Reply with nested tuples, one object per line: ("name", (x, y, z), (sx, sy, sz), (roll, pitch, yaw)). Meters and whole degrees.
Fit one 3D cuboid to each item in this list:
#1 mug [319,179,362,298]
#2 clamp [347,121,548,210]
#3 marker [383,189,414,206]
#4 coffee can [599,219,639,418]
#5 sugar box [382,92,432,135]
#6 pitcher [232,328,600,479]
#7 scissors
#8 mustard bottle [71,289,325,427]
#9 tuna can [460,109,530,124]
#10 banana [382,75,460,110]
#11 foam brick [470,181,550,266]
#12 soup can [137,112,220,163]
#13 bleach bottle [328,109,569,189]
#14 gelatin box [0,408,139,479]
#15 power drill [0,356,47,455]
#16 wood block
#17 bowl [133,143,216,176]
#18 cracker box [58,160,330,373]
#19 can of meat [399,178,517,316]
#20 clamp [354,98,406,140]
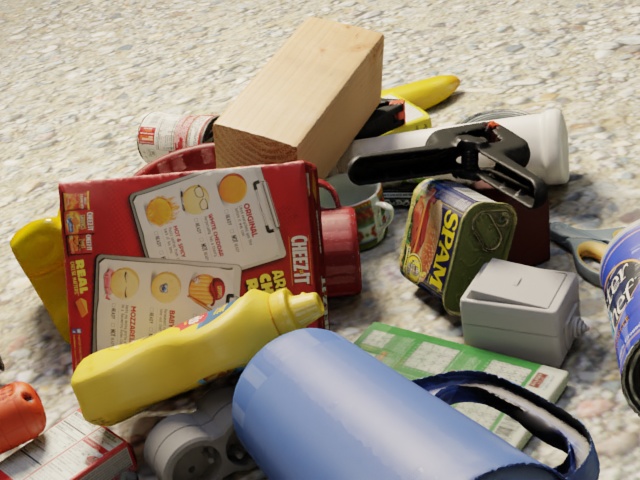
("mug", (-0.006, 0.001, 0.966), (0.081, 0.117, 0.093), (-5, 8, 1))
("clamp", (0.139, -0.069, 0.931), (0.165, 0.036, 0.209), (13, 21, 25))
("marker", (0.078, -0.044, 1.109), (0.121, 0.020, 0.020), (1, 31, 21))
("coffee can", (0.264, 0.058, 0.780), (0.103, 0.103, 0.140), (-5, 30, 11))
("sugar box", (0.032, -0.110, 1.216), (0.176, 0.048, 0.093), (-24, 33, -16))
("pitcher", (0.048, 0.143, 0.684), (0.149, 0.145, 0.243), (12, 12, -33))
("scissors", (0.245, -0.010, 0.995), (0.096, 0.016, 0.202), (-17, 30, -13))
("mustard bottle", (-0.086, 0.083, 0.809), (0.192, 0.058, 0.096), (-22, -3, 12))
("tuna can", (0.196, -0.112, 1.172), (0.086, 0.034, 0.086), (-9, 29, 5))
("banana", (0.081, -0.171, 1.313), (0.198, 0.037, 0.069), (-12, 30, -1))
("foam brick", (0.173, -0.017, 0.968), (0.051, 0.078, 0.053), (-18, 30, -16))
("soup can", (-0.159, -0.118, 1.270), (0.102, 0.068, 0.068), (8, 34, 32))
("bleach bottle", (0.124, -0.085, 1.096), (0.251, 0.068, 0.102), (-3, -8, 17))
("gelatin box", (-0.194, 0.174, 0.808), (0.089, 0.030, 0.073), (-33, 34, -33))
("power drill", (-0.319, 0.143, 0.857), (0.184, 0.057, 0.188), (-23, 25, -14))
("wood block", (-0.017, -0.129, 1.071), (0.090, 0.091, 0.205), (17, 47, 18))
("bowl", (-0.124, -0.047, 1.146), (0.162, 0.055, 0.162), (-8, 29, 4))
("cracker box", (-0.104, 0.025, 0.898), (0.214, 0.164, 0.072), (-4, 1, 11))
("can of meat", (0.116, 0.003, 0.928), (0.057, 0.102, 0.084), (3, 18, -29))
("clamp", (0.010, -0.124, 1.161), (0.171, 0.039, 0.120), (-7, 35, 4))
